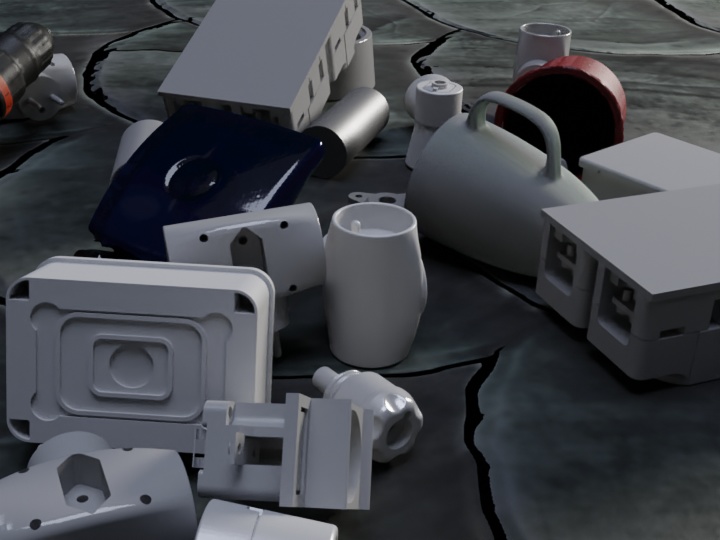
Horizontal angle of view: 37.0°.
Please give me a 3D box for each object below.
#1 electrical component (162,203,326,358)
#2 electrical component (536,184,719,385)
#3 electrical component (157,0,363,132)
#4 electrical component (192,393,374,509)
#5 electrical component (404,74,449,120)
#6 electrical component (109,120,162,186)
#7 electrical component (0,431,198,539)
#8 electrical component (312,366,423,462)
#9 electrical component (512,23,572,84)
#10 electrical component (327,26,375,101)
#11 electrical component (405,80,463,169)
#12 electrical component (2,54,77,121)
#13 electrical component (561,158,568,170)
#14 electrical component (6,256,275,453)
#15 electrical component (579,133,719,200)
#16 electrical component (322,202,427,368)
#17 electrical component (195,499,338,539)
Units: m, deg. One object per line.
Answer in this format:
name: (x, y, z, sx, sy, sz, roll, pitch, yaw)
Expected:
electrical component: (-0.057, 0.010, 0.556, 0.077, 0.079, 0.043, -10, 15, -11)
electrical component: (0.207, 0.002, 0.611, 0.186, 0.060, 0.105, -9, 29, -20)
electrical component: (-0.073, -0.171, 0.870, 0.105, 0.060, 0.186, 9, 49, 14)
electrical component: (-0.030, 0.074, 0.434, 0.064, 0.042, 0.081, 1, -13, 13)
electrical component: (0.063, -0.126, 0.869, 0.044, 0.044, 0.065, -2, 32, -8)
electrical component: (-0.129, -0.071, 0.743, 0.079, 0.043, 0.077, -1, 28, -6)
electrical component: (-0.113, 0.091, 0.432, 0.077, 0.043, 0.079, -9, 29, -21)
electrical component: (-0.001, 0.063, 0.506, 0.035, 0.035, 0.061, -17, 31, -33)
electrical component: (0.149, -0.159, 0.898, 0.043, 0.077, 0.079, 8, 28, 11)
electrical component: (-0.039, -0.201, 0.983, 0.108, 0.060, 0.108, 2, 28, -1)
electrical component: (0.058, -0.110, 0.809, 0.044, 0.065, 0.044, 2, 27, -1)
electrical component: (-0.268, -0.145, 0.875, 0.077, 0.044, 0.079, -17, 33, -33)
electrical component: (0.109, -0.066, 0.756, 0.078, 0.040, 0.040, 19, 32, 29)
electrical component: (-0.098, 0.037, 0.494, 0.113, 0.078, 0.057, 3, 10, 2)
electrical component: (0.205, -0.049, 0.722, 0.100, 0.048, 0.100, -20, 35, -37)
electrical component: (0.000, 0.000, 0.581, 0.044, 0.077, 0.079, -9, 29, -20)
electrical component: (-0.035, 0.113, 0.386, 0.047, 0.055, 0.055, 8, 28, 3)
